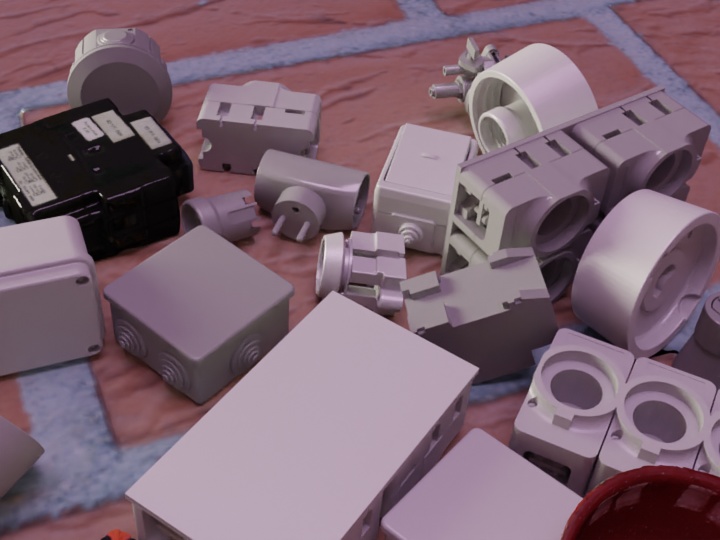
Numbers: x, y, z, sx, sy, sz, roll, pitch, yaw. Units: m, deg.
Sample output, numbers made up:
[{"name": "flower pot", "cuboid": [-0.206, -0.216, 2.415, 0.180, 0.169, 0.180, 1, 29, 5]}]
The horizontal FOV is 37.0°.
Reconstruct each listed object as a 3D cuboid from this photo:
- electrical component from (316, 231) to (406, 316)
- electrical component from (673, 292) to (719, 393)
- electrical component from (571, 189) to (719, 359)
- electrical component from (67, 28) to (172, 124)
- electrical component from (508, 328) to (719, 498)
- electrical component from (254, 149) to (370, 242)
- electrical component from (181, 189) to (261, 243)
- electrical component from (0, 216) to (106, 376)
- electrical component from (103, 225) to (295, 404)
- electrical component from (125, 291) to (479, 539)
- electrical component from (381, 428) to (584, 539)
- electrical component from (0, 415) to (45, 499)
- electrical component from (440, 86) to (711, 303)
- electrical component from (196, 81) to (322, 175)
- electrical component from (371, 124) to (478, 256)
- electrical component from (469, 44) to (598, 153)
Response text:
[{"name": "electrical component", "cuboid": [0.000, 0.000, 0.738, 0.055, 0.048, 0.066, 7, 43, -8]}, {"name": "electrical component", "cuboid": [0.232, 0.046, 0.695, 0.044, 0.065, 0.044, 2, 44, -2]}, {"name": "electrical component", "cuboid": [0.185, -0.002, 0.714, 0.108, 0.108, 0.060, -32, 49, -32]}, {"name": "electrical component", "cuboid": [-0.190, -0.150, 0.853, 0.080, 0.080, 0.051, -5, 39, -10]}, {"name": "electrical component", "cuboid": [0.171, 0.103, 0.633, 0.150, 0.061, 0.089, 21, 46, 16]}, {"name": "electrical component", "cuboid": [-0.041, -0.048, 0.786, 0.077, 0.043, 0.079, 14, 45, 10]}, {"name": "electrical component", "cuboid": [-0.099, -0.036, 0.771, 0.046, 0.040, 0.040, -18, 48, -29]}, {"name": "electrical component", "cuboid": [-0.222, 0.020, 0.674, 0.113, 0.078, 0.057, -12, 44, -17]}, {"name": "electrical component", "cuboid": [-0.103, 0.028, 0.696, 0.100, 0.048, 0.100, 33, 51, 26]}, {"name": "electrical component", "cuboid": [-0.027, 0.108, 0.612, 0.105, 0.060, 0.186, 27, 48, 22]}, {"name": "electrical component", "cuboid": [0.070, 0.148, 0.587, 0.100, 0.048, 0.100, 33, 50, 26]}, {"name": "electrical component", "cuboid": [-0.229, 0.091, 0.589, 0.099, 0.099, 0.064, 20, 52, 15]}, {"name": "electrical component", "cuboid": [0.153, -0.045, 0.754, 0.186, 0.105, 0.060, -23, 50, -26]}, {"name": "electrical component", "cuboid": [-0.077, -0.111, 0.842, 0.089, 0.050, 0.055, 6, 44, 2]}, {"name": "electrical component", "cuboid": [0.047, -0.058, 0.790, 0.062, 0.061, 0.096, 13, 44, 9]}, {"name": "electrical component", "cuboid": [0.126, -0.112, 0.823, 0.060, 0.108, 0.108, -25, 51, -20]}]
